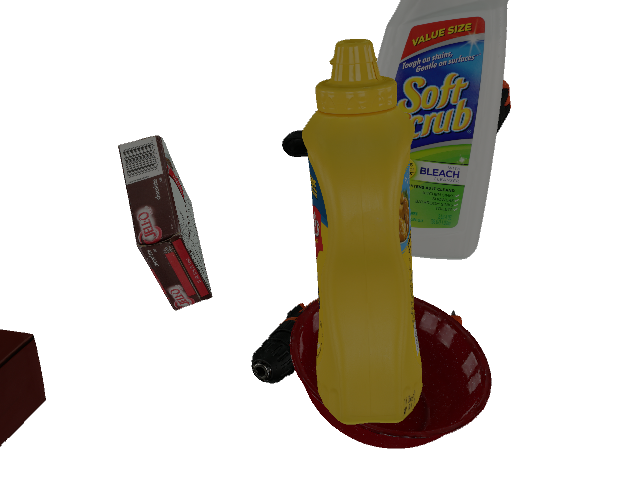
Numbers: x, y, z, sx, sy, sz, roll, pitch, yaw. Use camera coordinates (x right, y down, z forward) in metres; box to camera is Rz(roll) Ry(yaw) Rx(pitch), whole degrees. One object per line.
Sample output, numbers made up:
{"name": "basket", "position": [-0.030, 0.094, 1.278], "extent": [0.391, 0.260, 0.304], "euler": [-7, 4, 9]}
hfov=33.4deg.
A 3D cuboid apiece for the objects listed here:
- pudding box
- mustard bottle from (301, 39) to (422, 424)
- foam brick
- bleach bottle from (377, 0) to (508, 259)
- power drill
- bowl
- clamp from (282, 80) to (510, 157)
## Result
{"name": "pudding box", "position": [-0.124, -0.015, 0.854], "extent": [0.039, 0.113, 0.090], "euler": [-16, -38, 1]}
{"name": "mustard bottle", "position": [0.022, -0.008, 0.557], "extent": [0.058, 0.192, 0.096], "euler": [-2, 19, 4]}
{"name": "foam brick", "position": [-0.221, 0.097, 0.679], "extent": [0.053, 0.051, 0.078], "euler": [6, 29, 22]}
{"name": "bleach bottle", "position": [0.076, -0.114, 0.749], "extent": [0.102, 0.251, 0.068], "euler": [7, 25, 10]}
{"name": "power drill", "position": [0.042, 0.110, 1.117], "extent": [0.188, 0.057, 0.184], "euler": [10, 26, 26]}
{"name": "bowl", "position": [0.050, 0.111, 0.845], "extent": [0.162, 0.055, 0.162], "euler": [9, 37, -7]}
{"name": "clamp", "position": [0.087, -0.081, 0.964], "extent": [0.210, 0.165, 0.036], "euler": [-24, -42, -6]}
